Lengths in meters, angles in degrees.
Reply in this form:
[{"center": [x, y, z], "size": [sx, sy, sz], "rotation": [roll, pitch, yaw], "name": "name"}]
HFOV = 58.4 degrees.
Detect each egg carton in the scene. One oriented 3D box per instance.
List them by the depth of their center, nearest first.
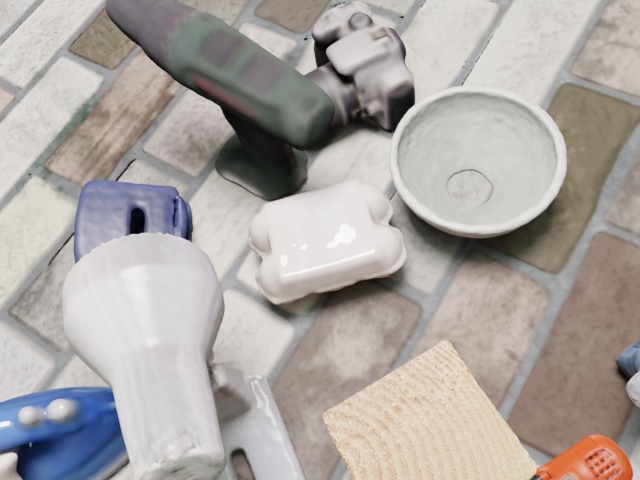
[{"center": [0.005, 0.002, 0.568], "size": [0.150, 0.069, 0.107], "rotation": [-16, 64, 1], "name": "egg carton"}]

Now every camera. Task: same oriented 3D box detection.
[{"center": [0.020, -0.183, 0.633], "size": [0.137, 0.101, 0.143], "rotation": [-27, 65, -4], "name": "camera"}]

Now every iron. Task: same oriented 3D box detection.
[{"center": [-0.271, 0.176, 0.492], "size": [0.258, 0.142, 0.118], "rotation": [-22, 64, -1], "name": "iron"}]

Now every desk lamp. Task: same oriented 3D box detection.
[{"center": [-0.100, 0.121, 0.450], "size": [0.118, 0.214, 0.203], "rotation": [-26, 65, -3], "name": "desk lamp"}]

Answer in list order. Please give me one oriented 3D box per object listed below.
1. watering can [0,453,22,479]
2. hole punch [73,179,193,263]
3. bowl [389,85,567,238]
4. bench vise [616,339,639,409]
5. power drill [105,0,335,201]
[{"center": [-0.240, 0.253, 0.423], "size": [0.101, 0.194, 0.172], "rotation": [-34, 65, -7], "name": "watering can"}, {"center": [-0.188, -0.009, 0.591], "size": [0.101, 0.091, 0.108], "rotation": [-8, 65, 5], "name": "hole punch"}, {"center": [0.153, -0.068, 0.574], "size": [0.167, 0.075, 0.167], "rotation": [-3, 65, 7], "name": "bowl"}, {"center": [0.326, 0.054, 0.412], "size": [0.121, 0.220, 0.207], "rotation": [32, 74, 21], "name": "bench vise"}, {"center": [-0.086, -0.132, 0.566], "size": [0.229, 0.209, 0.076], "rotation": [28, 73, 19], "name": "power drill"}]
